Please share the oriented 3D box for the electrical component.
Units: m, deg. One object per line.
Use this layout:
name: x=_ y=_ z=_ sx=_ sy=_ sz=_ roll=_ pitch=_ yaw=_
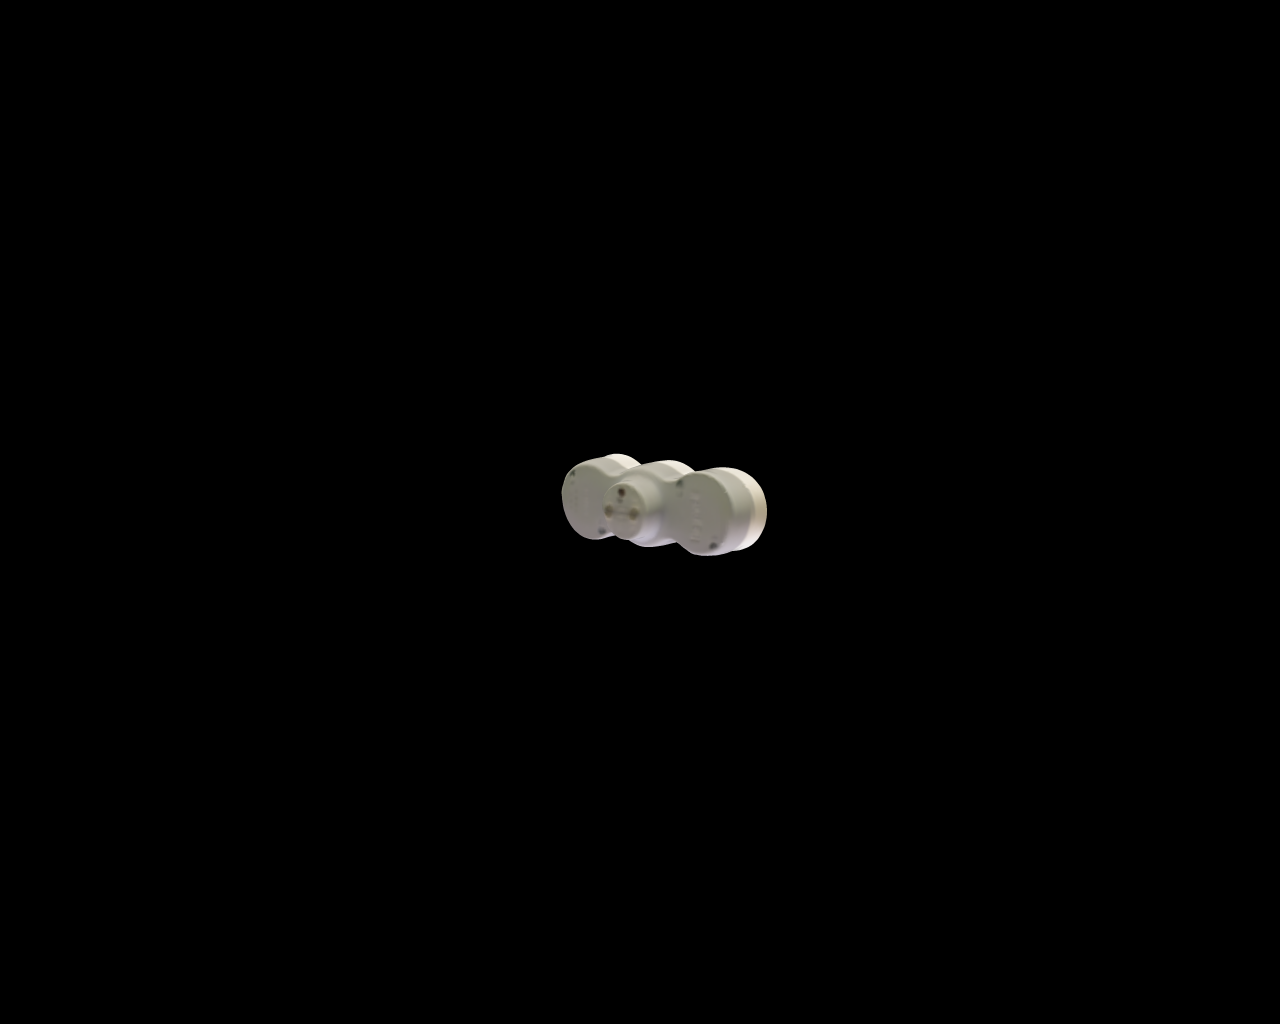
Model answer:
electrical component: x=0.001 y=-0.003 z=0.650 sx=0.138 sy=0.052 sz=0.074 roll=8 pitch=13 yaw=39
